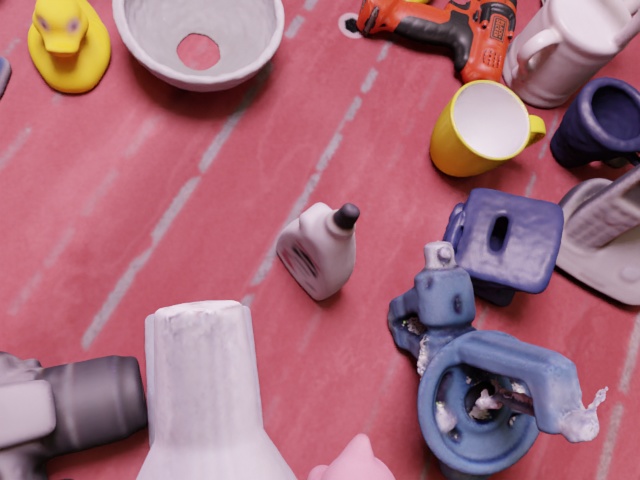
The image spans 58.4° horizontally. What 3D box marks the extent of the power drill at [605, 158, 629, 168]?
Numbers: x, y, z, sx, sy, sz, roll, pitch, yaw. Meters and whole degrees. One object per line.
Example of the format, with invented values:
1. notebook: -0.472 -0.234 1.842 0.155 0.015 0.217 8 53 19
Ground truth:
1. power drill: 0.394 -0.166 0.630 0.230 0.208 0.075 -40 85 -21

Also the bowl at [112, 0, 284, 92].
1. bowl: -0.123 -0.217 0.593 0.167 0.074 0.167 4 71 -12

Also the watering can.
1. watering can: 0.299 -0.245 0.640 0.101 0.194 0.173 40 68 2

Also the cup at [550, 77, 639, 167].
1. cup: 0.321 -0.115 0.656 0.092 0.095 0.118 -41 85 -21

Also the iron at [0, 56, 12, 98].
1. iron: -0.384 -0.115 0.462 0.118 0.141 0.259 45 68 4

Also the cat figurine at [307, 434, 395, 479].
1. cat figurine: 0.017 0.225 0.460 0.067 0.117 0.128 31 68 -2

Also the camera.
1. camera: -0.204 0.149 0.441 0.137 0.100 0.143 -10 75 -16

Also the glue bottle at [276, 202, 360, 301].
1. glue bottle: 0.005 0.002 0.500 0.037 0.173 0.078 -40 85 -21

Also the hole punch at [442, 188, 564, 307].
1. hole punch: 0.181 0.005 0.586 0.101 0.091 0.109 23 68 -5

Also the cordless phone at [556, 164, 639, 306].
1. cordless phone: 0.330 -0.013 0.577 0.147 0.185 0.094 28 68 -3

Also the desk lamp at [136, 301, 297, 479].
1. desk lamp: -0.084 0.132 0.414 0.118 0.213 0.203 -5 73 -15

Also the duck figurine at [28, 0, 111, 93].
1. duck figurine: -0.247 -0.208 0.555 0.078 0.086 0.104 -3 73 -14

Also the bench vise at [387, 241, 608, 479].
1. bench vise: 0.123 0.100 0.471 0.122 0.219 0.207 -27 80 -20
